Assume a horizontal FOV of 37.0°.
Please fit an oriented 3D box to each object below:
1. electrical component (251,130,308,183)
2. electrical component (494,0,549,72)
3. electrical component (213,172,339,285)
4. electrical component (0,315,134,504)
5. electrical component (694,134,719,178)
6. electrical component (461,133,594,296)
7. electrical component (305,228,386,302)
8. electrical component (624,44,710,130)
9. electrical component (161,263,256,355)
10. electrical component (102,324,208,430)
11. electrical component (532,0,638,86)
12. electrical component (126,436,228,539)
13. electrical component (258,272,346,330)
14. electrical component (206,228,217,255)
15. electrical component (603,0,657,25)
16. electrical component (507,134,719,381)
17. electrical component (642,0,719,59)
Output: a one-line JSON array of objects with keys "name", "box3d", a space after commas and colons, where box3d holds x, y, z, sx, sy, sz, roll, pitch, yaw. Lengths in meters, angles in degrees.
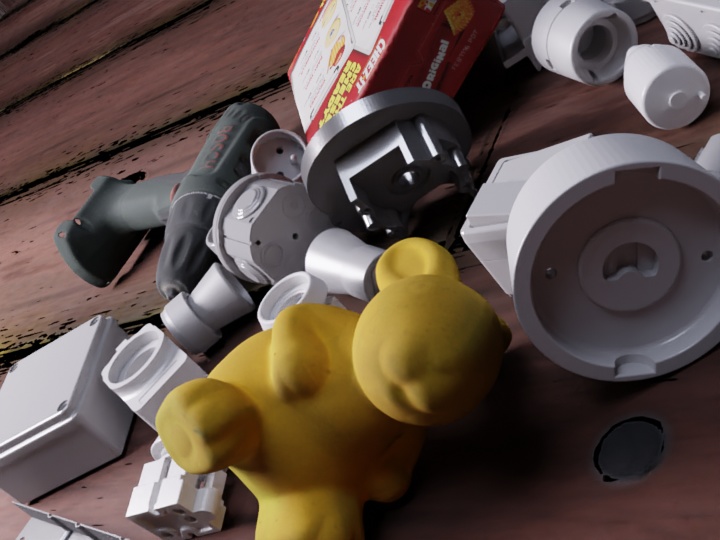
[{"name": "electrical component", "box3d": [-0.061, -0.058, 0.828, 0.077, 0.044, 0.079, 109, 160, -78]}, {"name": "electrical component", "box3d": [0.127, -0.208, 0.798, 0.079, 0.063, 0.121, -31, 30, 19]}, {"name": "electrical component", "box3d": [-0.059, -0.027, 0.761, 0.080, 0.080, 0.051, -51, 34, -17]}, {"name": "electrical component", "box3d": [-0.221, 0.103, 0.803, 0.109, 0.056, 0.108, -28, 31, 23]}, {"name": "electrical component", "box3d": [0.177, -0.040, 0.529, 0.040, 0.040, 0.046, -8, 37, 46]}, {"name": "electrical component", "box3d": [0.101, -0.029, 0.584, 0.096, 0.061, 0.061, -7, 44, 47]}, {"name": "electrical component", "box3d": [0.000, 0.000, 0.691, 0.044, 0.044, 0.065, -50, 34, -15]}, {"name": "electrical component", "box3d": [0.175, -0.113, 0.631, 0.040, 0.040, 0.078, -34, 29, 13]}, {"name": "electrical component", "box3d": [-0.111, 0.029, 0.783, 0.055, 0.045, 0.045, -41, 28, 3]}, {"name": "electrical component", "box3d": [-0.136, 0.077, 0.736, 0.050, 0.055, 0.089, -47, 29, -10]}, {"name": "electrical component", "box3d": [0.148, -0.150, 0.703, 0.055, 0.055, 0.047, -41, 32, 1]}, {"name": "electrical component", "box3d": [-0.105, 0.126, 0.641, 0.066, 0.048, 0.055, -21, 42, 33]}, {"name": "electrical component", "box3d": [-0.030, 0.034, 0.664, 0.066, 0.055, 0.048, -4, 46, 49]}, {"name": "electrical component", "box3d": [-0.087, -0.018, 0.817, 0.040, 0.046, 0.040, -30, 30, 20]}, {"name": "electrical component", "box3d": [0.181, -0.199, 0.727, 0.045, 0.055, 0.045, -30, 30, 20]}, {"name": "electrical component", "box3d": [0.119, -0.010, 0.493, 0.108, 0.108, 0.060, -34, 23, 14]}, {"name": "electrical component", "box3d": [0.229, -0.168, 0.632, 0.100, 0.048, 0.099, -42, 28, -1]}]
